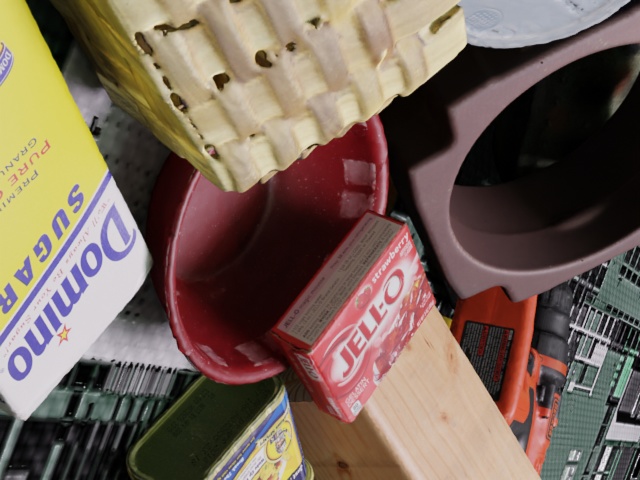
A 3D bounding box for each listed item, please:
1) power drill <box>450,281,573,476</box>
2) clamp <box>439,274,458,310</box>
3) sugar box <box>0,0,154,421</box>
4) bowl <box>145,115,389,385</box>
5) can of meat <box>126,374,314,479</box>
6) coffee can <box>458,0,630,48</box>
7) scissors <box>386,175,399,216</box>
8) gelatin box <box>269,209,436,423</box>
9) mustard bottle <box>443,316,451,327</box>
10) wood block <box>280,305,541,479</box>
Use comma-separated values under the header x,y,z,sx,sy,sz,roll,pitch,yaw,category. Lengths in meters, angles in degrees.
x,y,z,sx,sy,sz,roll,pitch,yaw,category
0.144,0.089,0.787,0.187,0.057,0.184,44,56,-60,power drill
0.147,0.011,0.865,0.209,0.036,0.164,26,79,-59,clamp
-0.128,-0.018,0.398,0.093,0.048,0.176,-53,145,-27,sugar box
-0.034,-0.012,0.535,0.161,0.055,0.162,-30,131,-41,bowl
-0.054,0.127,0.593,0.102,0.058,0.084,-46,140,-35,can of meat
0.092,-0.179,0.511,0.102,0.103,0.140,34,45,-59,coffee can
-0.004,0.001,0.634,0.201,0.016,0.096,-58,143,-20,scissors
0.020,0.041,0.560,0.089,0.030,0.073,-52,143,-22,gelatin box
0.078,0.108,0.790,0.096,0.058,0.191,-59,148,-20,mustard bottle
0.066,0.148,0.671,0.090,0.091,0.206,-49,116,-38,wood block
